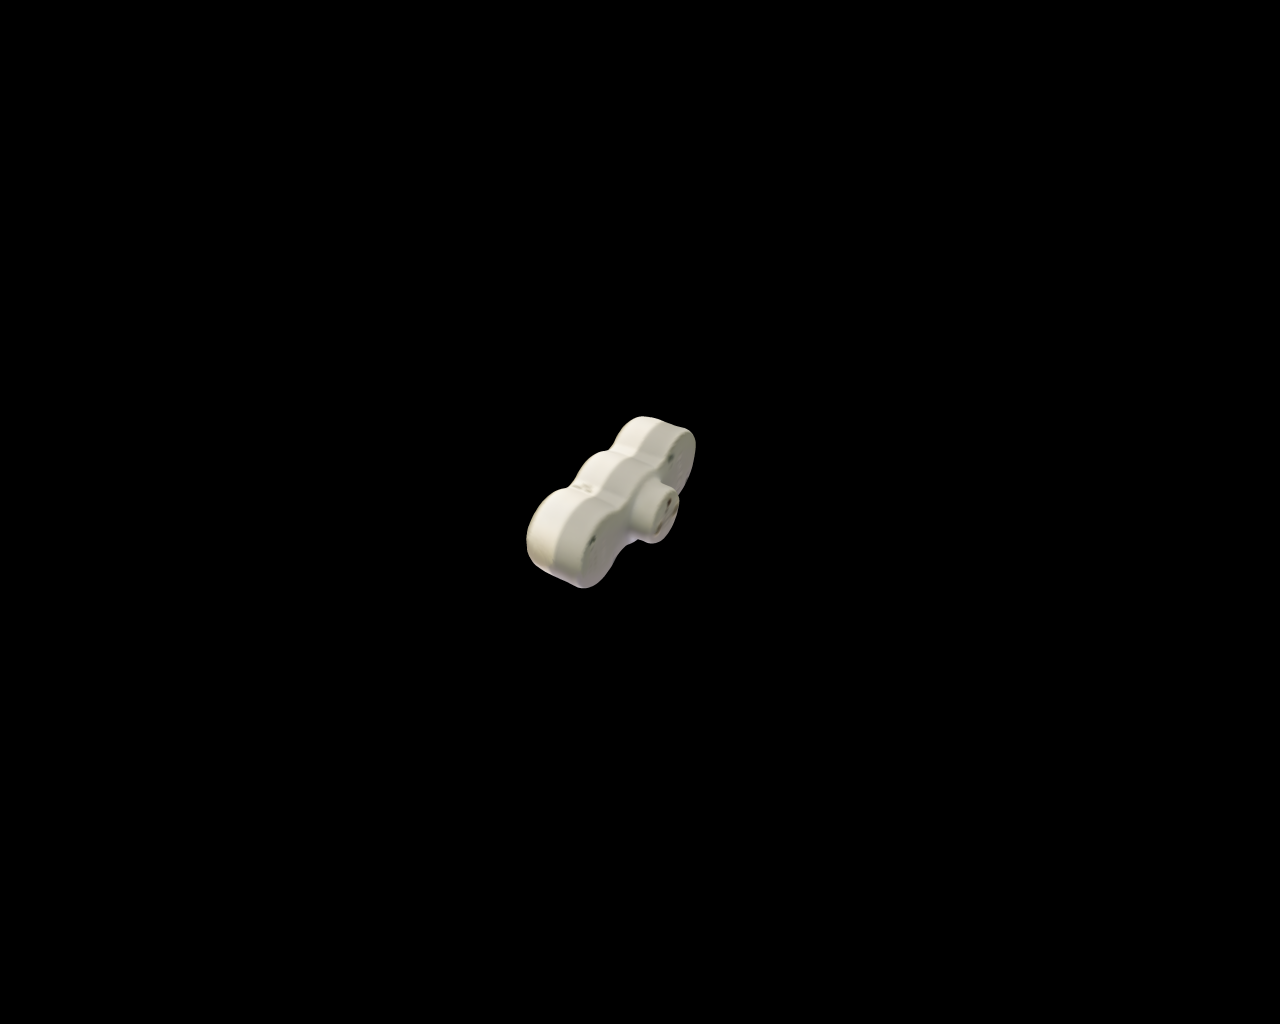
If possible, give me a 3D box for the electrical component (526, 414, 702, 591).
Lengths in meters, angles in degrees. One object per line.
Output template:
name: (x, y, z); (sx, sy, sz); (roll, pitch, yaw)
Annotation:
electrical component: (0.001, -0.003, 0.650); (0.074, 0.052, 0.138); (22, 45, 23)
